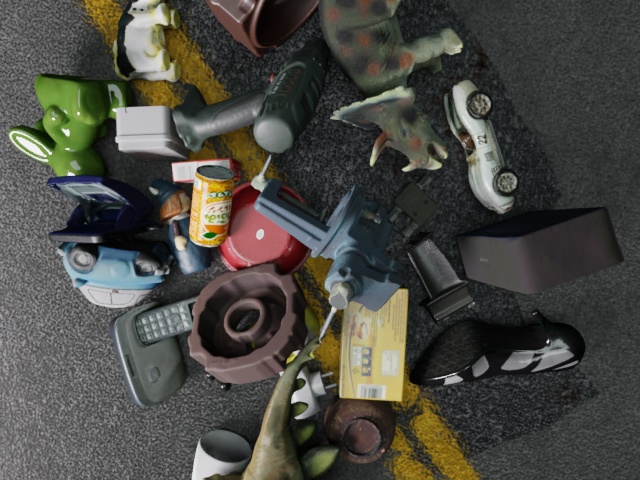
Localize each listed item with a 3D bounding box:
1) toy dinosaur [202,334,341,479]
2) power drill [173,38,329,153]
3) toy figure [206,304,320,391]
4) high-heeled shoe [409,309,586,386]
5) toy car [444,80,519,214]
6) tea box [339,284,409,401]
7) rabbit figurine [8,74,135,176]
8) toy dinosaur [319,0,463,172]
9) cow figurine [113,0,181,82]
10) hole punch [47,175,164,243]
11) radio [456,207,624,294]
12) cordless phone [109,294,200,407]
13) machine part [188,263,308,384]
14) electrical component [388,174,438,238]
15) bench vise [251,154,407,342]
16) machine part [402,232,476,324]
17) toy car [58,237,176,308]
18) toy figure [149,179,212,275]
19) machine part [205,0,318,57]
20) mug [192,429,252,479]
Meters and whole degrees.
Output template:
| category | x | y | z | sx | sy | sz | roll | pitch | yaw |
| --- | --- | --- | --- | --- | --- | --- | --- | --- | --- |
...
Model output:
| category | x | y | z | sx | sy | sz | roll | pitch | yaw |
| --- | --- | --- | --- | --- | --- | --- | --- | --- | --- |
| toy dinosaur | -0.065 | 0.359 | 0.771 | 0.198 | 0.105 | 0.470 | -6 | 111 | -31 |
| power drill | -0.092 | -0.201 | 0.767 | 0.207 | 0.232 | 0.085 | -4 | 136 | 13 |
| toy figure | -0.085 | 0.155 | 0.810 | 0.180 | 0.082 | 0.089 | -28 | 59 | 10 |
| high-heeled shoe | 0.271 | 0.186 | 0.820 | 0.249 | 0.086 | 0.145 | -31 | 123 | 20 |
| toy car | 0.234 | -0.133 | 0.786 | 0.056 | 0.073 | 0.201 | -19 | 92 | -1 |
| tea box | 0.079 | 0.148 | 0.809 | 0.098 | 0.068 | 0.169 | 4 | 92 | 1 |
| rabbit figurine | -0.368 | -0.152 | 0.790 | 0.159 | 0.121 | 0.170 | 7 | 108 | 5 |
| toy dinosaur | 0.069 | -0.286 | 0.712 | 0.192 | 0.131 | 0.404 | -30 | 115 | -7 |
| cow figurine | -0.262 | -0.323 | 0.800 | 0.098 | 0.068 | 0.167 | -1 | 92 | 8 |
| hole punch | -0.310 | -0.047 | 0.764 | 0.142 | 0.116 | 0.092 | -2 | 96 | 24 |
| radio | 0.280 | 0.009 | 0.717 | 0.131 | 0.229 | 0.073 | -18 | 93 | -2 |
| cordless phone | -0.212 | 0.156 | 0.823 | 0.184 | 0.089 | 0.146 | -17 | 92 | -16 |
| machine part | -0.099 | 0.116 | 0.756 | 0.179 | 0.179 | 0.056 | -27 | 136 | 3 |
| electrical component | 0.148 | -0.053 | 0.820 | 0.063 | 0.021 | 0.094 | 42 | 93 | -1 |
| bench vise | 0.003 | -0.009 | 0.736 | 0.240 | 0.224 | 0.128 | 32 | 138 | -4 |
| machine part | 0.175 | 0.055 | 0.817 | 0.084 | 0.039 | 0.138 | -27 | 93 | 8 |
| toy car | -0.303 | 0.048 | 0.806 | 0.162 | 0.109 | 0.102 | 11 | 105 | -7 |
| toy figure | -0.210 | -0.024 | 0.813 | 0.058 | 0.064 | 0.154 | -20 | 90 | -22 |
| machine part | -0.054 | -0.359 | 0.720 | 0.087 | 0.201 | 0.201 | 45 | 93 | 2 |
| mug | -0.148 | 0.363 | 0.830 | 0.109 | 0.081 | 0.107 | 18 | 102 | -11 |
